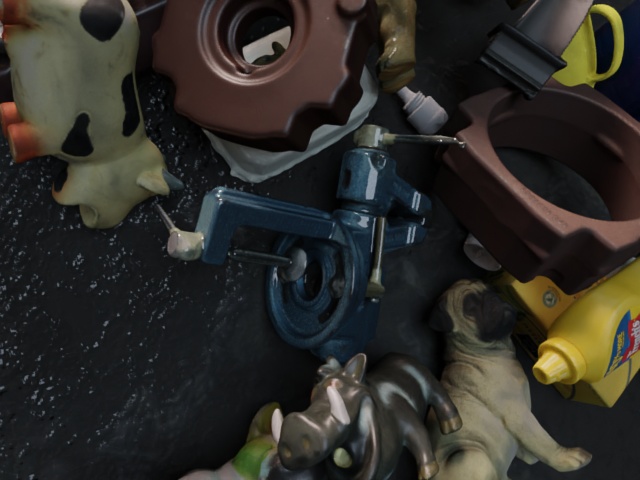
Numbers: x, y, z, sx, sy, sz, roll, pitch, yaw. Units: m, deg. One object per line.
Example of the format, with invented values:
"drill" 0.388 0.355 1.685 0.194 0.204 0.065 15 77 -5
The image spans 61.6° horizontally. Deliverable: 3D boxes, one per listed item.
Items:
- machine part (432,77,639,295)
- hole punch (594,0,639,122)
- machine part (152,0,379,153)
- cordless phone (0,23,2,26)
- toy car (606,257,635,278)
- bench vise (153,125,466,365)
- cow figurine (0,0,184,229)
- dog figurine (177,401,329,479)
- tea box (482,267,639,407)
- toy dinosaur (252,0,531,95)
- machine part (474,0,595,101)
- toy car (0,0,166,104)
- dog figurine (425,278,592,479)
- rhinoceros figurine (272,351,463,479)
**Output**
"machine part" 0.229 -0.060 0.523 0.201 0.087 0.201 -25 63 -26
"hole punch" 0.347 -0.188 0.607 0.092 0.142 0.116 29 61 -14
"machine part" -0.044 -0.155 0.414 0.180 0.056 0.179 0 90 14
"cordless phone" -0.239 -0.234 0.445 0.184 0.089 0.146 -12 86 -24
"toy car" 0.387 0.103 0.606 0.056 0.073 0.201 -40 96 -18
"bench vise" -0.007 -0.004 0.453 0.240 0.129 0.223 10 102 -39
"cow figurine" -0.173 -0.097 0.414 0.127 0.086 0.194 -9 126 -30
"dog figurine" -0.092 0.225 0.426 0.219 0.191 0.108 -29 90 -53
"tea box" 0.261 0.080 0.572 0.098 0.068 0.169 -44 98 -19
"toy dinosaur" 0.117 -0.286 0.460 0.471 0.105 0.198 -36 90 -2
"machine part" 0.218 -0.207 0.522 0.084 0.039 0.139 40 86 15
"toy car" -0.179 -0.164 0.456 0.202 0.089 0.053 -33 50 -17
"dog figurine" 0.131 0.149 0.516 0.172 0.121 0.190 -23 76 -23
"rhinoceros figurine" 0.042 0.138 0.424 0.190 0.073 0.112 -6 70 -56
